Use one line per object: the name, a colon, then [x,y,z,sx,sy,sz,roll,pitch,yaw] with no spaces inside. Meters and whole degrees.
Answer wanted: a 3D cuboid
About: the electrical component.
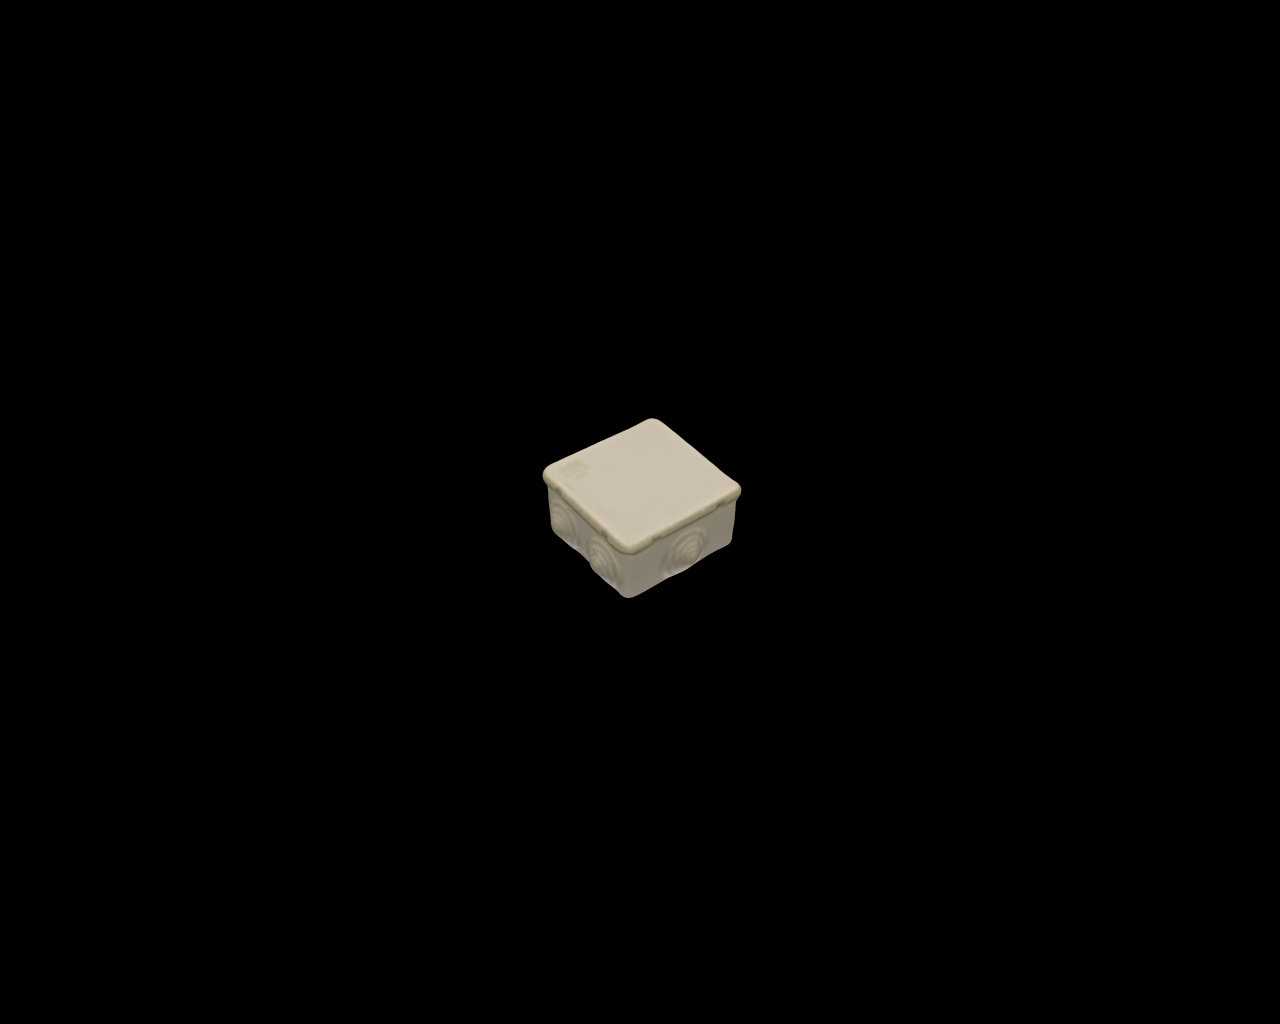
electrical component: [0.001,-0.003,0.650,0.100,0.048,0.100,-27,49,-26]
